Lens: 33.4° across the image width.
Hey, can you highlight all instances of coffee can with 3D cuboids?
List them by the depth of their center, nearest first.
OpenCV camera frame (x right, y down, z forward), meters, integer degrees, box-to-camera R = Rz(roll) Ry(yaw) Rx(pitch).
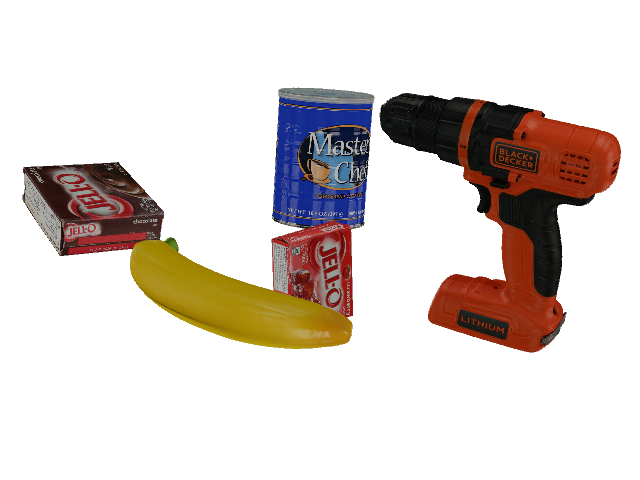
[{"bbox_3d":[0.002,-0.090,1.152,0.103,0.140,0.103,4,12,-1],"label":"coffee can"}]

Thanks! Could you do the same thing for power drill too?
[{"bbox_3d":[0.127,-0.016,0.821,0.185,0.188,0.057,17,34,26],"label":"power drill"}]

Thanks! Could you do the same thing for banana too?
[{"bbox_3d":[-0.068,0.031,0.697,0.069,0.037,0.198,-24,34,-36],"label":"banana"}]

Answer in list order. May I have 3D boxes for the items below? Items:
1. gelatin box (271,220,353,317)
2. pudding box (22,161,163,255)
[{"bbox_3d":[-0.006,0.033,0.956,0.073,0.089,0.030,-16,23,-38],"label":"gelatin box"},{"bbox_3d":[-0.198,-0.029,0.921,0.089,0.039,0.114,-5,27,-32],"label":"pudding box"}]
